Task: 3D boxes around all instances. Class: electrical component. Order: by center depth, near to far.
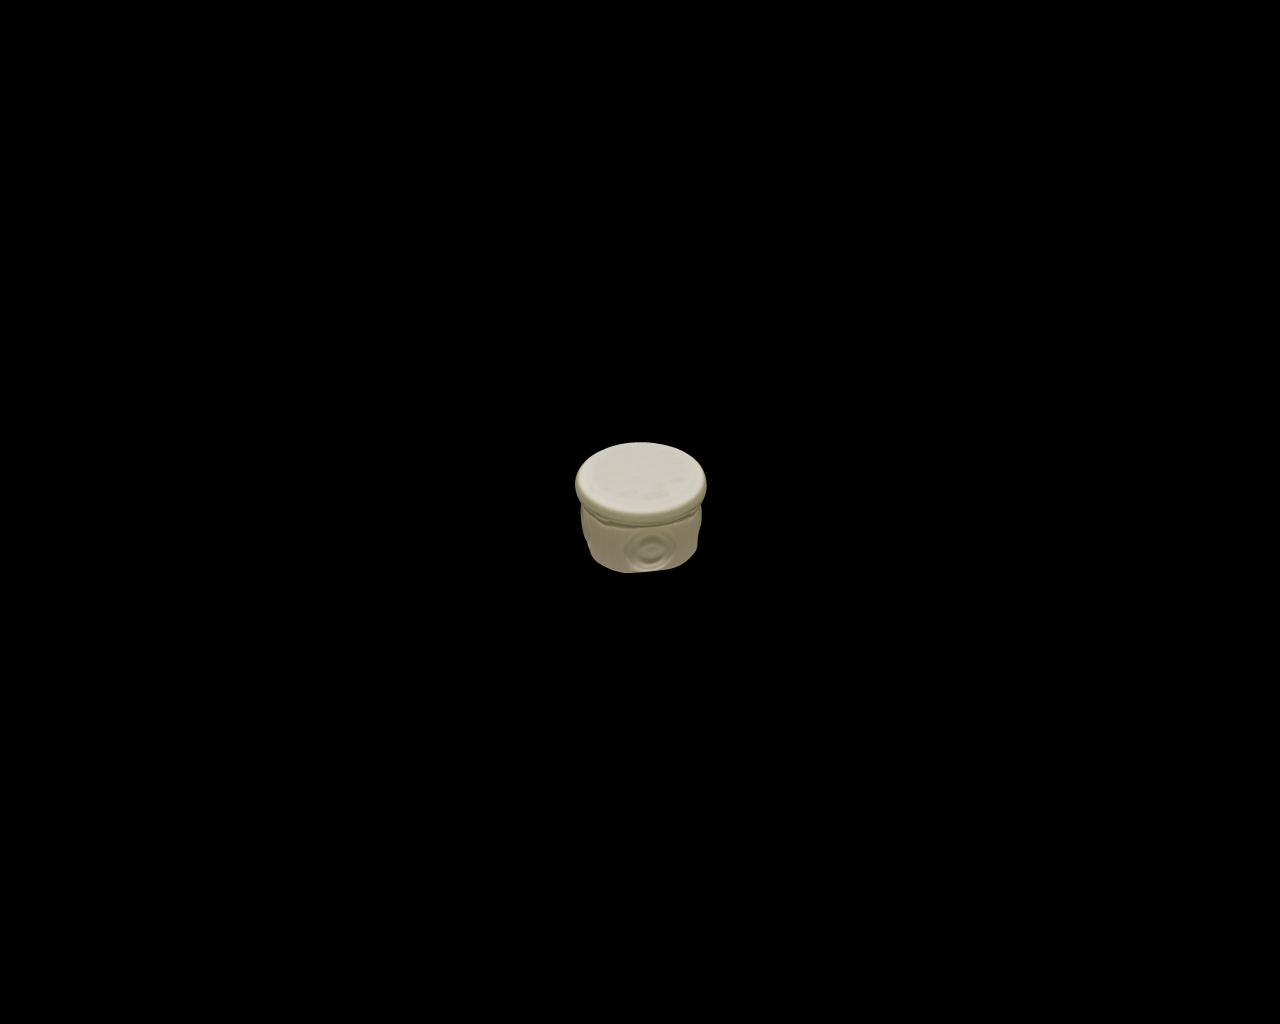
[{"bbox_3d":[0.001,-0.003,0.650,0.080,0.050,0.080,0,36,0],"label":"electrical component"}]
